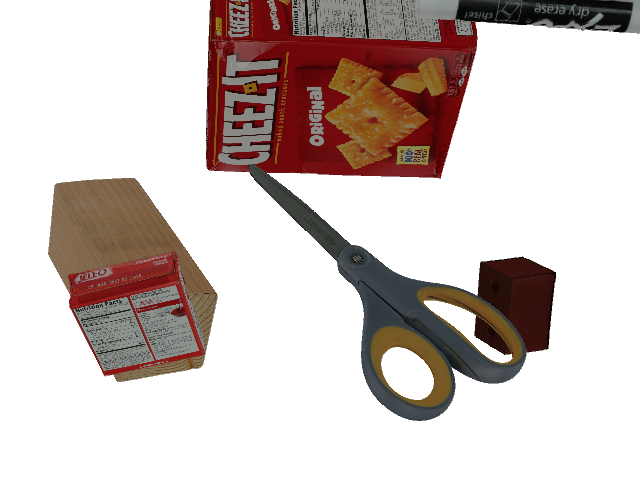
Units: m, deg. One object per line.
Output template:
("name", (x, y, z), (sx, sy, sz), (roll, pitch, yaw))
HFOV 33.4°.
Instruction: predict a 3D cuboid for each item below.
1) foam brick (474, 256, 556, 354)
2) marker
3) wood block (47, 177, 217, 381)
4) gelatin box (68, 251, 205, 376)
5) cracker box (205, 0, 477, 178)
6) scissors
("foam brick", (0.181, 0.060, 0.995), (0.051, 0.078, 0.053), (-7, 19, -26))
("marker", (0.097, -0.088, 0.401), (0.121, 0.020, 0.020), (5, 0, 2))
("wood block", (-0.187, 0.031, 1.034), (0.090, 0.091, 0.206), (-6, 36, -31))
("gelatin box", (-0.123, 0.050, 0.722), (0.073, 0.030, 0.089), (-13, -40, -2))
("cracker box", (0.011, -0.128, 0.904), (0.213, 0.072, 0.164), (1, -36, -7))
("scissors", (0.015, 0.029, 0.587), (0.202, 0.016, 0.096), (29, 52, 18))
